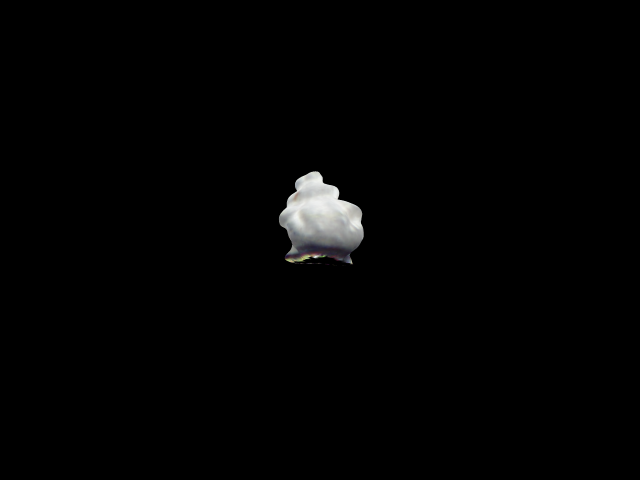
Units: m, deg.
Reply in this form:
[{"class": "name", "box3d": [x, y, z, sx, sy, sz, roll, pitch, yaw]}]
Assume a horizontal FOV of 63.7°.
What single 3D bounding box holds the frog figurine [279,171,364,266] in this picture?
[{"class": "frog figurine", "box3d": [0.003, -0.043, 0.850, 0.137, 0.161, 0.121, -2, -13, 7]}]
